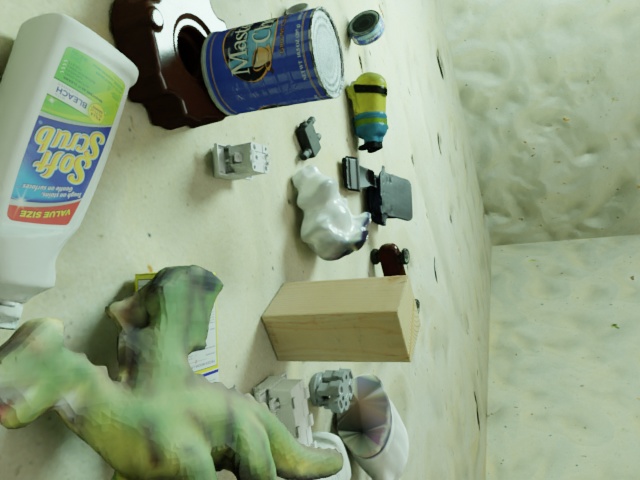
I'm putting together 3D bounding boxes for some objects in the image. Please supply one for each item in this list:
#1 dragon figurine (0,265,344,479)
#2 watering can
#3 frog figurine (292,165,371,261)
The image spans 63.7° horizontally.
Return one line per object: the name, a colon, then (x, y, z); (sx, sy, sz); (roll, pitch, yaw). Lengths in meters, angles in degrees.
dragon figurine: (-0.108, 0.141, 0.488); (0.408, 0.121, 0.246); (13, 66, -55)
watering can: (0.111, 0.399, 0.946); (0.356, 0.103, 0.219); (-94, 162, -46)
frog figurine: (0.003, -0.045, 0.901); (0.159, 0.120, 0.140); (38, 48, -8)
